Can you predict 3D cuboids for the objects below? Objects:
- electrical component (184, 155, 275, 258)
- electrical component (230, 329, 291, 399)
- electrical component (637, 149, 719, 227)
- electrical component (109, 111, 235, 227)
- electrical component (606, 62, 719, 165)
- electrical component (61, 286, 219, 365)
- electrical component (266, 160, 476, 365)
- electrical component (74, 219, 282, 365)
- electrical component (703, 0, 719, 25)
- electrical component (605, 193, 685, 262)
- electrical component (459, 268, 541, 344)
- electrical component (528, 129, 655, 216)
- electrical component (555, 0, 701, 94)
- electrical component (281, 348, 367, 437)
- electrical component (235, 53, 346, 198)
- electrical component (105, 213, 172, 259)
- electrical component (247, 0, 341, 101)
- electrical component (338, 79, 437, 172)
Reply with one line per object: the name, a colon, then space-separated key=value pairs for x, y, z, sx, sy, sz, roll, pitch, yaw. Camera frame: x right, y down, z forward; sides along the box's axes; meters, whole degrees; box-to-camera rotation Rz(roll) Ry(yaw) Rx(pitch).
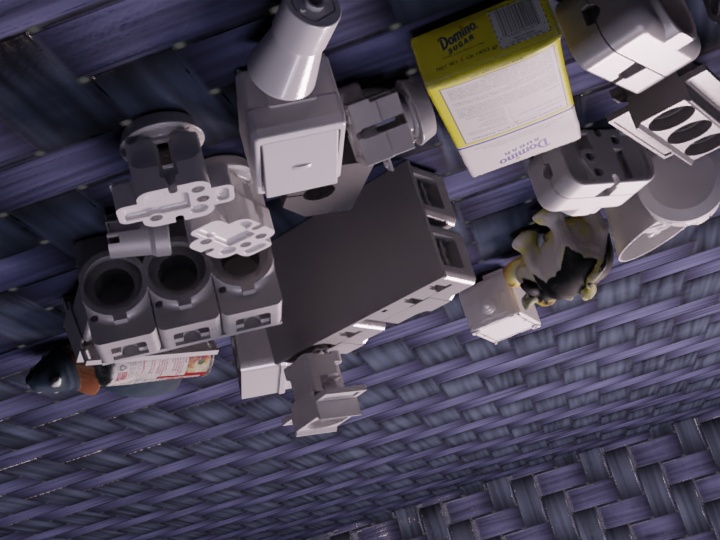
electrical component: x=-0.101 y=-0.048 z=0.796 sx=0.058 sy=0.057 sz=0.078 roll=-24 pitch=159 yaw=20
electrical component: x=-0.100 y=0.080 z=1.103 sx=0.057 sy=0.078 sz=0.113 roll=-10 pitch=159 yaw=-10
electrical component: x=0.296 y=-0.079 z=0.990 sx=0.080 sy=0.080 sz=0.051 roll=-21 pitch=164 yaw=13
electrical component: x=-0.129 y=-0.069 z=0.720 sx=0.078 sy=0.057 sz=0.058 roll=-13 pitch=160 yaw=-8
electrical component: x=0.246 y=-0.131 z=0.835 sx=0.079 sy=0.063 sz=0.121 roll=-28 pitch=157 yaw=29
electrical component: x=-0.190 y=0.039 z=0.945 sx=0.121 sy=0.078 sz=0.063 roll=-2 pitch=134 yaw=-33
electrical component: x=0.000 y=0.000 z=0.929 sx=0.186 sy=0.105 sz=0.060 roll=-29 pitch=157 yaw=31
electrical component: x=-0.145 y=0.010 z=0.867 sx=0.150 sy=0.089 sz=0.061 roll=-13 pitch=159 yaw=-10
electrical component: x=0.239 y=-0.190 z=0.654 sx=0.051 sy=0.080 sz=0.080 roll=-11 pitch=160 yaw=1
electrical component: x=0.294 y=-0.055 z=1.071 sx=0.099 sy=0.064 sz=0.099 roll=-14 pitch=160 yaw=-5
electrical component: x=0.155 y=0.039 z=1.216 sx=0.062 sy=0.061 sz=0.096 roll=-24 pitch=158 yaw=20
electrical component: x=0.198 y=-0.084 z=0.935 sx=0.095 sy=0.053 sz=0.059 roll=-6 pitch=157 yaw=-27
electrical component: x=0.184 y=-0.162 z=0.719 sx=0.059 sy=0.053 sz=0.095 roll=-31 pitch=155 yaw=35
electrical component: x=-0.035 y=0.104 z=0.926 sx=0.042 sy=0.063 sz=0.081 roll=-3 pitch=157 yaw=-35
electrical component: x=-0.045 y=-0.095 z=0.710 sx=0.062 sy=0.061 sz=0.096 roll=-13 pitch=160 yaw=-9
electrical component: x=-0.169 y=-0.028 z=0.822 sx=0.046 sy=0.040 sz=0.040 roll=-7 pitch=159 yaw=-10
electrical component: x=-0.037 y=-0.137 z=0.636 sx=0.044 sy=0.044 sz=0.065 roll=-6 pitch=153 yaw=-27
electrical component: x=0.020 y=-0.104 z=0.748 sx=0.055 sy=0.066 sz=0.048 roll=-22 pitch=-165 yaw=-8
